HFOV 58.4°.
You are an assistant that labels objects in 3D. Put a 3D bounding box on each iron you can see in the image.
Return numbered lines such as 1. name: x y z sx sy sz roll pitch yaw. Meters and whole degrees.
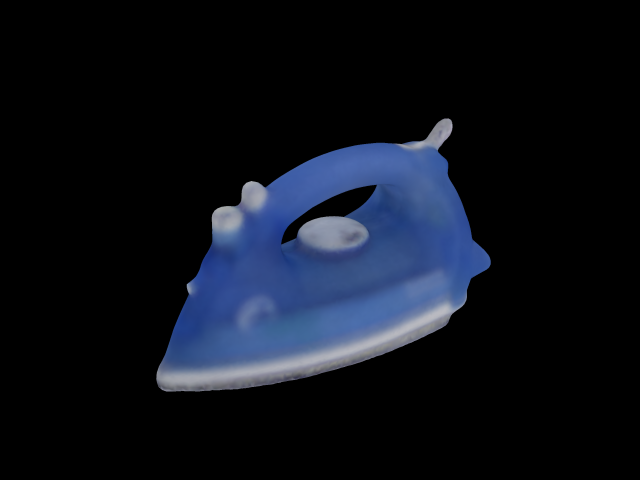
1. iron: 0.004 0.001 0.400 0.259 0.141 0.118 -18 31 -31
